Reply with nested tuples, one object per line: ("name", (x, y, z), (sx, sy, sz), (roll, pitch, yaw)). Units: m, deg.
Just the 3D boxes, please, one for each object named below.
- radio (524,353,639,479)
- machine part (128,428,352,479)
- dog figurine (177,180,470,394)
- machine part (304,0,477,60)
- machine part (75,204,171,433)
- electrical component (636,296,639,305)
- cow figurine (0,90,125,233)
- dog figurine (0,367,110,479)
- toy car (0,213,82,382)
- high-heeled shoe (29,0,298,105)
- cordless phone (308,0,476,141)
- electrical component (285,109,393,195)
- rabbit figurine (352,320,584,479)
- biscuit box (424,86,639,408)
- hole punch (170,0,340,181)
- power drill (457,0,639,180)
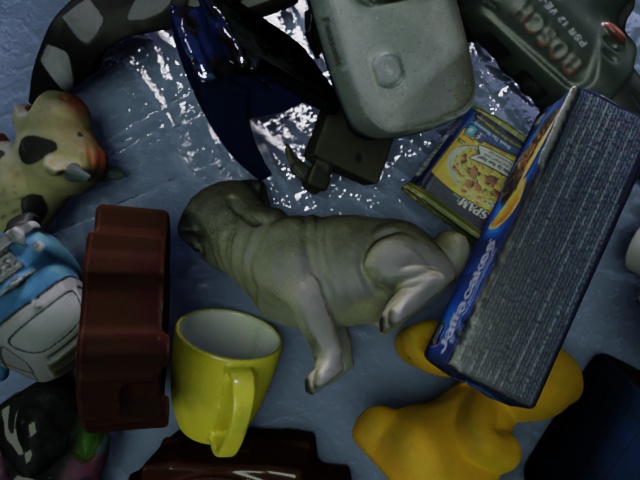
("radio", (0.204, 0.169, 0.339), (0.073, 0.229, 0.131), (29, 100, 10))
("machine part", (-0.071, 0.271, 0.457), (0.201, 0.087, 0.201), (-2, 94, 8))
("dog figurine", (-0.003, -0.001, 0.426), (0.172, 0.121, 0.190), (-36, 76, -8))
("machine part", (0.055, -0.188, 0.441), (0.139, 0.039, 0.084), (-8, 100, 7))
("machine part", (-0.143, 0.059, 0.415), (0.056, 0.179, 0.179), (1, 93, -15))
("electrical component", (0.295, 0.054, 0.364), (0.115, 0.058, 0.134), (-33, 123, 25))
("cow figurine", (-0.263, -0.042, 0.473), (0.127, 0.085, 0.195), (34, 100, 4))
("dog figurine", (-0.225, 0.242, 0.473), (0.191, 0.108, 0.219), (-36, 92, 6))
("toy car", (-0.224, 0.057, 0.426), (0.103, 0.161, 0.109), (42, 58, 2))
("high-heeled shoe", (-0.140, -0.177, 0.471), (0.145, 0.086, 0.248), (34, 118, -24))
("cordless phone", (0.090, -0.155, 0.349), (0.184, 0.089, 0.146), (-14, 95, 29))
("electrical component", (0.017, -0.085, 0.444), (0.078, 0.045, 0.102), (16, 86, -23))
("rabbit figurine", (0.120, 0.133, 0.423), (0.173, 0.122, 0.162), (-39, 77, -5))
("biscuit box", (0.142, 0.006, 0.358), (0.063, 0.059, 0.202), (27, 85, 1))
("hole punch", (-0.063, -0.120, 0.406), (0.092, 0.115, 0.142), (-42, 49, 23))
("power drill", (0.228, -0.182, 0.397), (0.232, 0.086, 0.207), (34, 104, -4))
